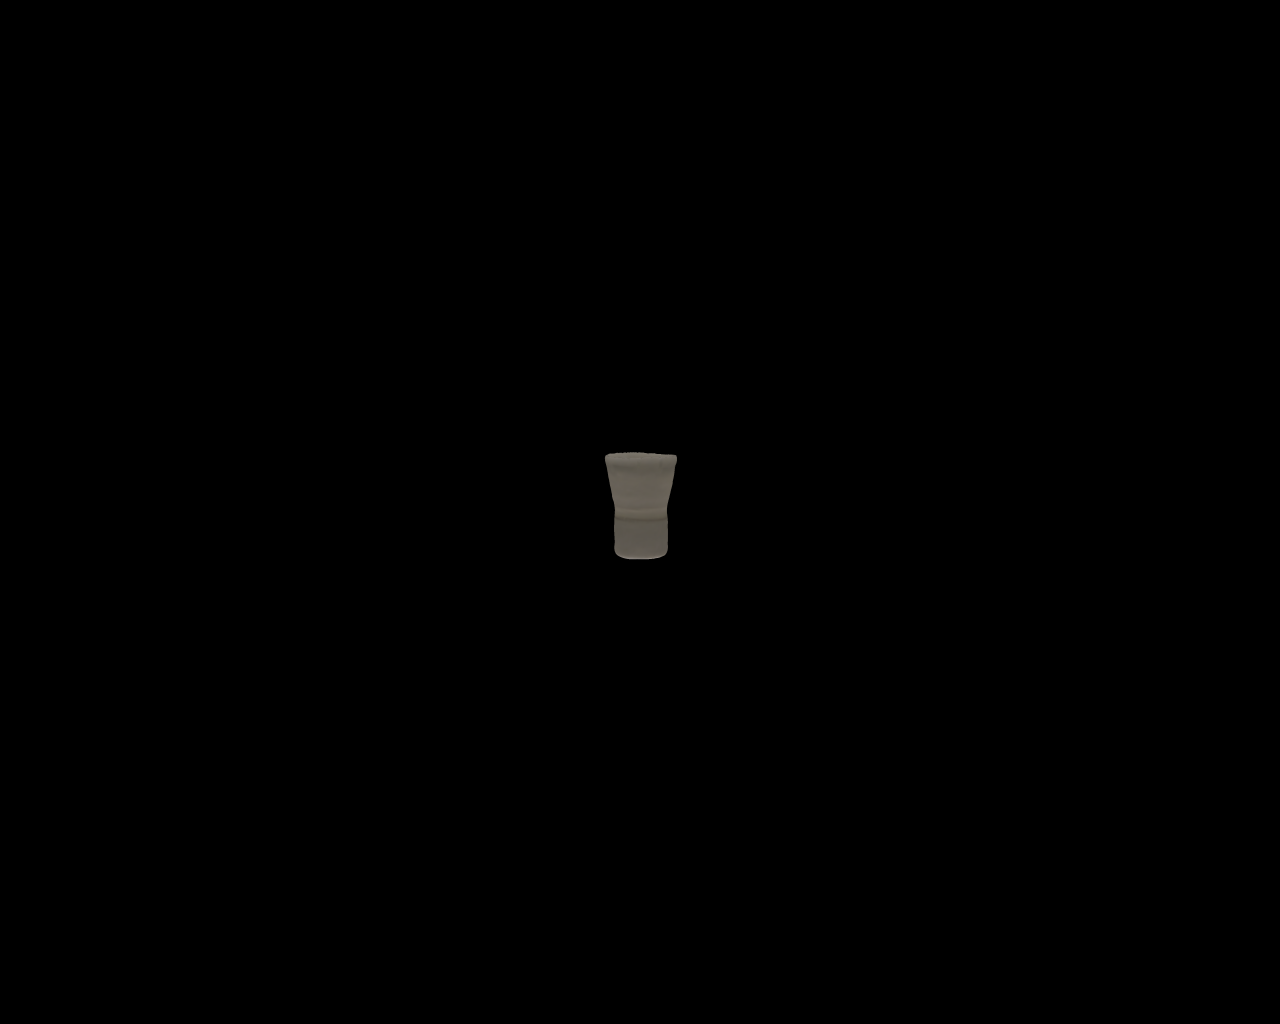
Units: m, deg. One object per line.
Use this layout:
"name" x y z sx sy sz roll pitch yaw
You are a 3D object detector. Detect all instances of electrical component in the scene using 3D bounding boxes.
"electrical component" 0.001 -0.003 0.650 0.044 0.065 0.044 0 9 0
